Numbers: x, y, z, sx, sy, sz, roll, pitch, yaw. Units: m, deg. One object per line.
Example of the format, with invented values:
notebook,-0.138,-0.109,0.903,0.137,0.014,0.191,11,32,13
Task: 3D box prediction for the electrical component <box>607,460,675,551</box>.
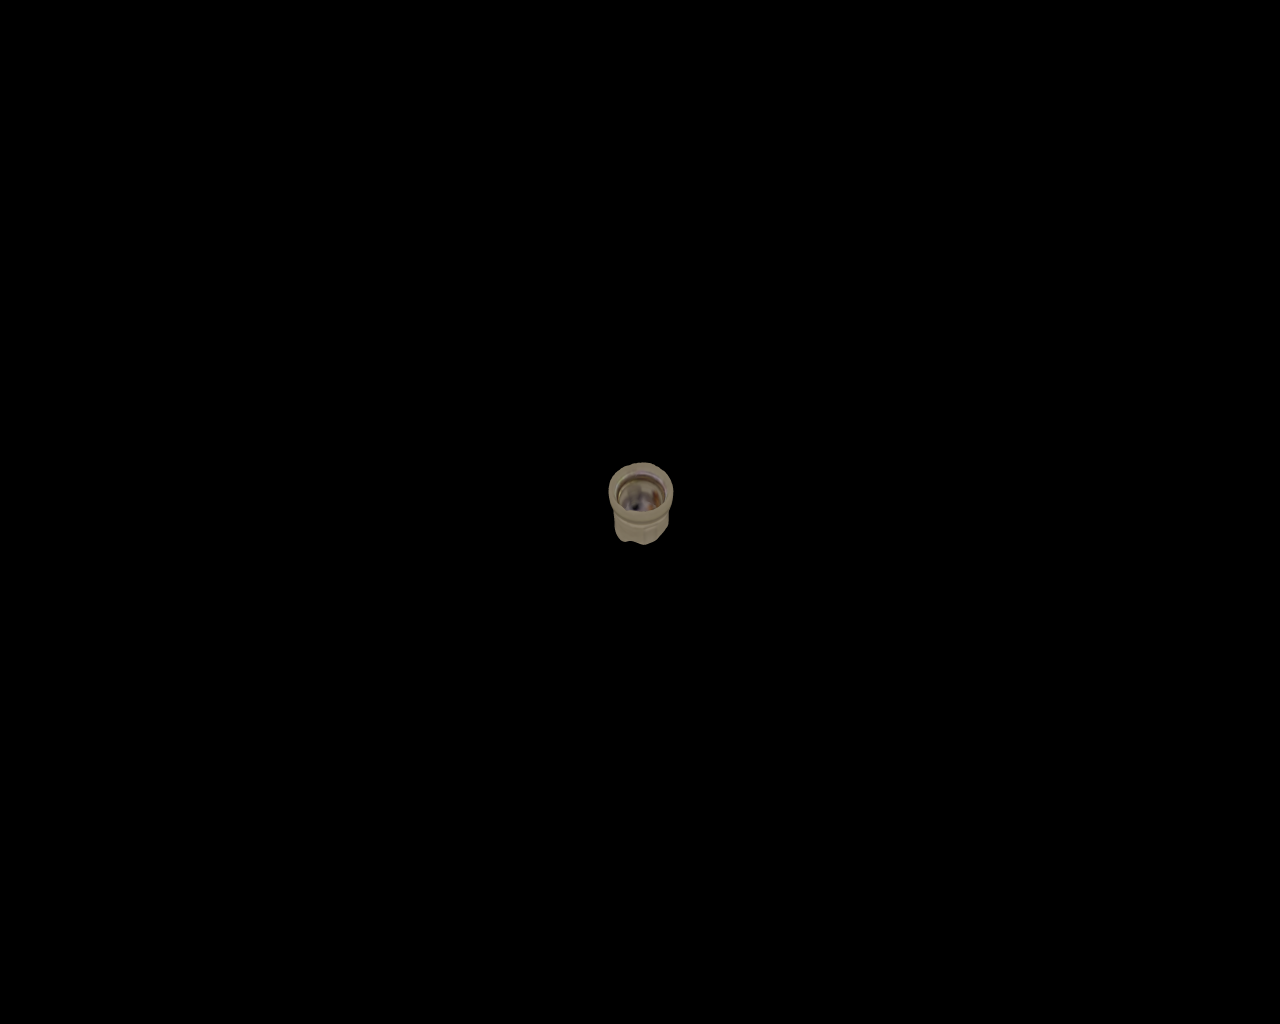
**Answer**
electrical component,0.001,-0.003,0.650,0.040,0.040,0.046,0,-33,0
